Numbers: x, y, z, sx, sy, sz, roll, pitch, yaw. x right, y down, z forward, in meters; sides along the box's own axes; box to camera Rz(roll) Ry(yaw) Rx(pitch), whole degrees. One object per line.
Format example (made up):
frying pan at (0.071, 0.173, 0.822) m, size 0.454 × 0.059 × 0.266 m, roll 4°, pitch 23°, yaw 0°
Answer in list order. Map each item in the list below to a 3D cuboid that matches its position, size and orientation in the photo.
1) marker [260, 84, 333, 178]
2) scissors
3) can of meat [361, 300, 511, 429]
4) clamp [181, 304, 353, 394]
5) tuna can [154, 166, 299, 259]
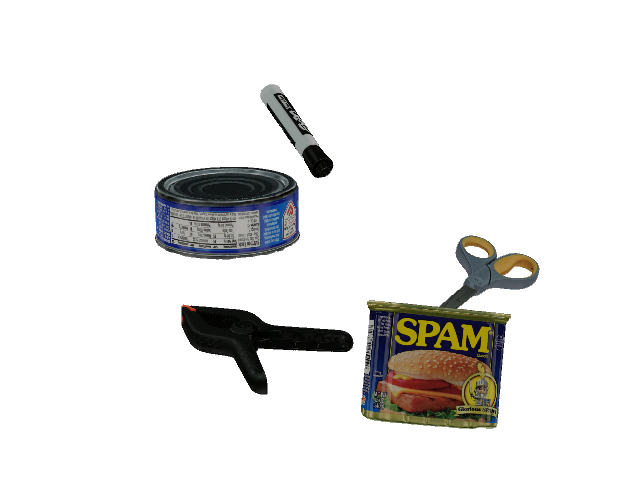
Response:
marker at (-0.020, -0.089, 0.864) m, size 0.020 × 0.020 × 0.121 m, roll 0°, pitch 37°, yaw -28°
scissors at (0.142, 0.033, 1.058) m, size 0.201 × 0.016 × 0.096 m, roll -12°, pitch 39°, yaw -44°
can of meat at (0.081, 0.090, 0.770) m, size 0.102 × 0.084 × 0.057 m, roll 6°, pitch -4°, yaw -7°
clamp at (-0.090, 0.118, 1.234) m, size 0.210 × 0.036 × 0.164 m, roll 14°, pitch 21°, yaw 29°
tuna can at (-0.055, -0.018, 0.629) m, size 0.086 × 0.034 × 0.086 m, roll 0°, pitch 17°, yaw 0°
